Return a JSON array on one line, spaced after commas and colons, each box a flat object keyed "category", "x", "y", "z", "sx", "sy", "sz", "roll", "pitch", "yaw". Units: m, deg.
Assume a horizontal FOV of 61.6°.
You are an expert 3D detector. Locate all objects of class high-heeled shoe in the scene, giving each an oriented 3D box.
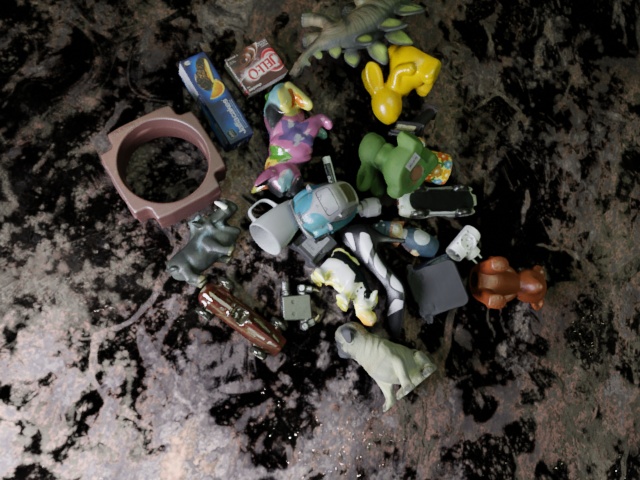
[{"category": "high-heeled shoe", "x": 0.113, "y": 0.089, "z": 1.165, "sx": 0.145, "sy": 0.086, "sz": 0.248, "roll": 1, "pitch": 94, "yaw": 11}]

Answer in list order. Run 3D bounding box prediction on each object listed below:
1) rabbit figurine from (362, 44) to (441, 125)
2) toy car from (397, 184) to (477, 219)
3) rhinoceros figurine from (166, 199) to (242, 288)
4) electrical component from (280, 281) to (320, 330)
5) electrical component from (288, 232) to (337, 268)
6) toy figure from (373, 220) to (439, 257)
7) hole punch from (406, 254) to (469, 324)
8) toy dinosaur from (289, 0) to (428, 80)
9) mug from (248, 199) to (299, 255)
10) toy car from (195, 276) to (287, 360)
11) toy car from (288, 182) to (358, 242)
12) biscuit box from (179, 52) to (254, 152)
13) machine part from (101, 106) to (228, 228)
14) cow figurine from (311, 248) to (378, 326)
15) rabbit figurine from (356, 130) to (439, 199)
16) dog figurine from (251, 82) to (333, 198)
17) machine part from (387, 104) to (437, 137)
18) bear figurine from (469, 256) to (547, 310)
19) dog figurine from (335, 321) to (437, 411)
[{"category": "rabbit figurine", "x": 0.172, "y": -0.353, "z": 1.225, "sx": 0.162, "sy": 0.122, "sz": 0.173, "roll": 29, "pitch": 93, "yaw": -7}, {"category": "toy car", "x": 0.271, "y": -0.088, "z": 1.239, "sx": 0.202, "sy": 0.056, "sz": 0.073, "roll": -3, "pitch": 83, "yaw": -19}, {"category": "rhinoceros figurine", "x": -0.224, "y": 0.006, "z": 1.073, "sx": 0.112, "sy": 0.073, "sz": 0.190, "roll": 36, "pitch": 75, "yaw": 3}, {"category": "electrical component", "x": -0.042, "y": 0.136, "z": 1.115, "sx": 0.078, "sy": 0.045, "sz": 0.102, "roll": 4, "pitch": 80, "yaw": -17}, {"category": "electrical component", "x": -0.002, "y": -0.003, "z": 1.149, "sx": 0.119, "sy": 0.048, "sz": 0.075, "roll": -43, "pitch": 95, "yaw": -16}, {"category": "toy figure", "x": 0.191, "y": -0.008, "z": 1.203, "sx": 0.154, "sy": 0.057, "sz": 0.064, "roll": 21, "pitch": 32, "yaw": -12}, {"category": "hole punch", "x": 0.259, "y": 0.099, "z": 1.197, "sx": 0.116, "sy": 0.092, "sz": 0.142, "roll": -21, "pitch": 98, "yaw": 14}, {"category": "toy dinosaur", "x": 0.122, "y": -0.494, "z": 1.196, "sx": 0.471, "sy": 0.105, "sz": 0.199, "roll": -42, "pitch": 68, "yaw": -10}, {"category": "mug", "x": -0.090, "y": -0.041, "z": 1.117, "sx": 0.109, "sy": 0.081, "sz": 0.107, "roll": 45, "pitch": 60, "yaw": 2}, {"category": "toy car", "x": -0.154, "y": 0.158, "z": 1.076, "sx": 0.202, "sy": 0.053, "sz": 0.089, "roll": 39, "pitch": 70, "yaw": -6}, {"category": "toy car", "x": 0.026, "y": -0.071, "z": 1.100, "sx": 0.161, "sy": 0.103, "sz": 0.109, "roll": -21, "pitch": 81, "yaw": -42}, {"category": "biscuit box", "x": -0.217, "y": -0.286, "z": 1.123, "sx": 0.063, "sy": 0.059, "sz": 0.202, "roll": -32, "pitch": 91, "yaw": -19}, {"category": "machine part", "x": -0.301, "y": -0.141, "z": 1.050, "sx": 0.201, "sy": 0.087, "sz": 0.201, "roll": -32, "pitch": 83, "yaw": -14}, {"category": "cow figurine", "x": 0.070, "y": 0.098, "z": 1.127, "sx": 0.167, "sy": 0.068, "sz": 0.098, "roll": 43, "pitch": 72, "yaw": 8}, {"category": "rabbit figurine", "x": 0.149, "y": -0.167, "z": 1.181, "sx": 0.121, "sy": 0.170, "sz": 0.159, "roll": 16, "pitch": 107, "yaw": -45}, {"category": "dog figurine", "x": -0.084, "y": -0.197, "z": 1.126, "sx": 0.191, "sy": 0.108, "sz": 0.219, "roll": 43, "pitch": 75, "yaw": -7}, {"category": "machine part", "x": 0.220, "y": -0.267, "z": 1.231, "sx": 0.139, "sy": 0.084, "sz": 0.039, "roll": -43, "pitch": 127, "yaw": -35}, {"category": "bear figurine", "x": 0.447, "y": 0.104, "z": 1.225, "sx": 0.196, "sy": 0.132, "sz": 0.120, "roll": 9, "pitch": 86, "yaw": -9}, {"category": "dog figurine", "x": 0.138, "y": 0.236, "z": 1.136, "sx": 0.191, "sy": 0.121, "sz": 0.172, "roll": 51, "pitch": 27, "yaw": 19}]
